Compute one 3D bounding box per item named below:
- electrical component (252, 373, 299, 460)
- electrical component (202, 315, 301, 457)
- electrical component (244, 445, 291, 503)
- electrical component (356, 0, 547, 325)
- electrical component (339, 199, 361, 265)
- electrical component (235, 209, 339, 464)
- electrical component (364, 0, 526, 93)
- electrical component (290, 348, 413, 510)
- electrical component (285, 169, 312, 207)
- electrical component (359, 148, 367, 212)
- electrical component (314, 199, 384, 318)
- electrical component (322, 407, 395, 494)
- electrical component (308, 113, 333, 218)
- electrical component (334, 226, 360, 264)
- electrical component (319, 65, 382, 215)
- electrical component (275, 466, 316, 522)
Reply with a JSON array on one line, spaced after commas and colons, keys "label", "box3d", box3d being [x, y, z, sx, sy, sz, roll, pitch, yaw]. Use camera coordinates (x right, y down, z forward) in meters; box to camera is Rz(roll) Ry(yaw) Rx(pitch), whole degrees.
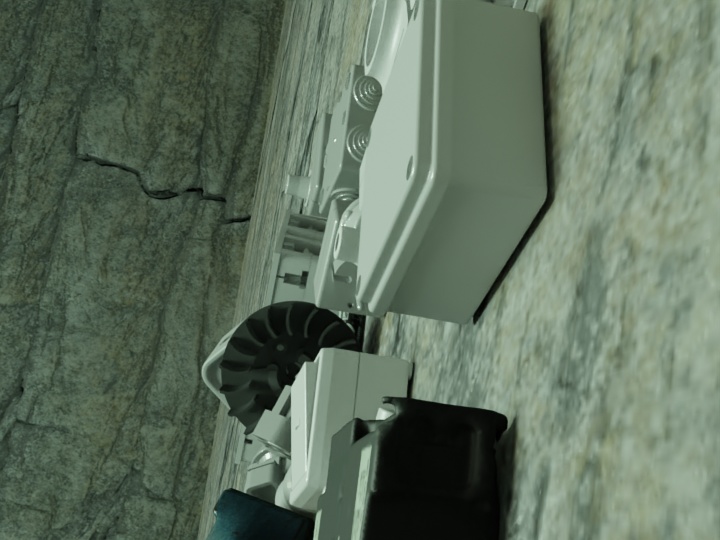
[{"label": "electrical component", "box3d": [-0.024, 0.097, 0.684, 0.058, 0.078, 0.057, 12, 69, 47]}, {"label": "electrical component", "box3d": [-0.065, 0.083, 0.804, 0.054, 0.095, 0.059, -38, 9, 20]}, {"label": "electrical component", "box3d": [-0.056, 0.166, 0.821, 0.057, 0.058, 0.078, -88, -26, -52]}, {"label": "electrical component", "box3d": [0.039, -0.048, 0.484, 0.108, 0.056, 0.108, 113, 164, -55]}, {"label": "electrical component", "box3d": [0.016, -0.021, 0.642, 0.062, 0.048, 0.048, -155, 75, -74]}, {"label": "electrical component", "box3d": [-0.052, 0.058, 0.887, 0.105, 0.060, 0.186, -87, 9, -69]}, {"label": "electrical component", "box3d": [0.043, -0.175, 0.587, 0.186, 0.060, 0.105, -91, 14, -51]}, {"label": "electrical component", "box3d": [-0.010, 0.099, 0.613, 0.061, 0.061, 0.096, 119, 159, -64]}, {"label": "electrical component", "box3d": [-0.035, -0.070, 0.952, 0.048, 0.062, 0.048, -170, 90, -81]}, {"label": "electrical component", "box3d": [0.030, -0.076, 0.603, 0.076, 0.047, 0.065, -89, 13, -45]}, {"label": "electrical component", "box3d": [0.000, 0.000, 0.704, 0.076, 0.047, 0.065, -100, 22, -65]}, {"label": "electrical component", "box3d": [0.009, 0.102, 0.550, 0.048, 0.048, 0.062, -173, 100, -81]}, {"label": "electrical component", "box3d": [-0.010, -0.095, 0.872, 0.075, 0.047, 0.083, 112, 165, -52]}, {"label": "electrical component", "box3d": [0.018, -0.009, 0.551, 0.048, 0.062, 0.048, -170, 90, -81]}, {"label": "electrical component", "box3d": [0.004, -0.088, 0.773, 0.099, 0.048, 0.099, 122, 156, -67]}, {"label": "electrical component", "box3d": [-0.033, 0.154, 0.749, 0.055, 0.045, 0.045, 116, 162, -58]}]
